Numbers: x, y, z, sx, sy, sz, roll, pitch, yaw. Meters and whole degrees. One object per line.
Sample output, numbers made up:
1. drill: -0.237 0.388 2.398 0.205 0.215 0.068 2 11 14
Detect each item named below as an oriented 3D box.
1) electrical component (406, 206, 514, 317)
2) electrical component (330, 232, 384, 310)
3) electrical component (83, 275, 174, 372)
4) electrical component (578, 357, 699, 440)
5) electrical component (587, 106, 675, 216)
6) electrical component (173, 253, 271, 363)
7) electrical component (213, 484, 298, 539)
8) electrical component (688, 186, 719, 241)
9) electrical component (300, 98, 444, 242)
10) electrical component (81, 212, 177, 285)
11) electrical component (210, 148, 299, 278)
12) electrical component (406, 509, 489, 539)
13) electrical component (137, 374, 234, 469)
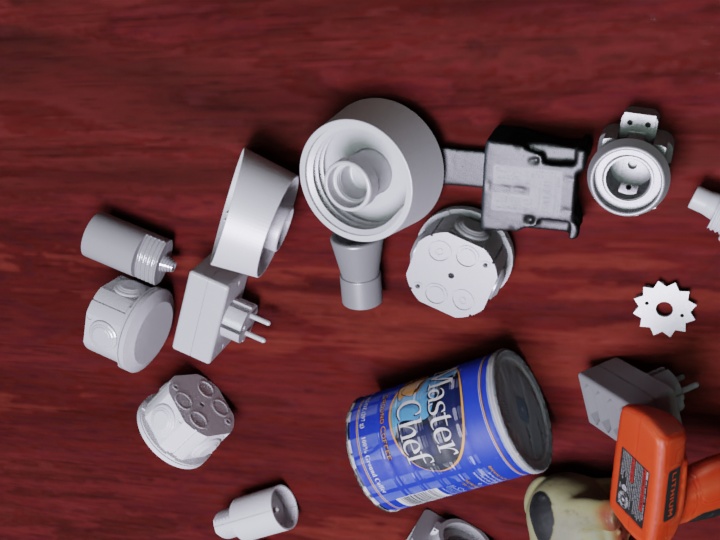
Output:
1. electrical component: 0.079 -0.006 0.853 0.080 0.051 0.080 9 118 17
2. electrical component: 0.000 0.000 0.893 0.044 0.044 0.065 5 120 18
3. electrical component: -0.207 0.047 0.968 0.051 0.080 0.080 21 119 16
4. electrical component: 0.227 0.100 0.841 0.076 0.083 0.047 -21 109 -13
5. electrical component: 0.196 -0.073 0.778 0.058 0.057 0.078 11 116 15
6. electrical component: -0.115 0.041 0.949 0.076 0.047 0.083 23 119 9
7. electrical component: -0.105 0.238 1.037 0.081 0.043 0.043 -22 104 27
8. electrical component: 0.269 -0.040 0.774 0.062 0.048 0.048 27 120 14
9. electrical component: 0.004 -0.074 0.836 0.108 0.060 0.108 12 117 25
10. electrical component: -0.201 -0.017 0.957 0.081 0.043 0.043 22 119 9
11. electrical component: -0.090 -0.045 0.875 0.064 0.099 0.099 21 119 3
12. electrical component: 0.084 0.265 0.975 0.089 0.050 0.055 29 120 6
13. electrical component: -0.160 0.138 0.992 0.080 0.080 0.051 45 115 -3
